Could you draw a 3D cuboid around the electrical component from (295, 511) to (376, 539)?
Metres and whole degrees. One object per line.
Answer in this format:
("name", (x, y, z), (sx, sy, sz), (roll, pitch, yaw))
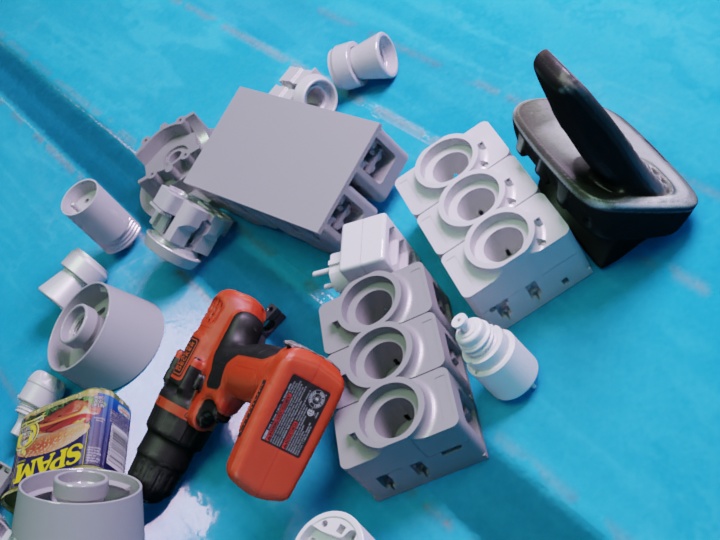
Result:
("electrical component", (-0.011, 0.197, 0.722), (0.055, 0.047, 0.055), (-18, 48, 21))

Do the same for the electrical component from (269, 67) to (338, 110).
("electrical component", (-0.054, -0.167, 1.044), (0.055, 0.048, 0.066), (19, 68, 50))

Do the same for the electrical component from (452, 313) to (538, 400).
("electrical component", (0.091, 0.057, 0.748), (0.040, 0.078, 0.040), (-31, 33, 23))

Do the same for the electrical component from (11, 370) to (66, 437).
("electrical component", (-0.297, 0.124, 0.980), (0.035, 0.035, 0.061), (12, 66, 39))

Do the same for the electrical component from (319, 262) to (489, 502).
("electrical component", (0.027, 0.076, 0.782), (0.089, 0.061, 0.150), (-25, 46, 15))

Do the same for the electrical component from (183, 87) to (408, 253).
("electrical component", (-0.057, -0.088, 0.959), (0.186, 0.060, 0.105), (22, 79, 42))

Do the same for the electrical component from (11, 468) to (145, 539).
("electrical component", (-0.208, 0.186, 0.804), (0.099, 0.099, 0.064), (9, 97, 38))

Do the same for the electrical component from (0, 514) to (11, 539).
("electrical component", (-0.309, 0.229, 0.855), (0.060, 0.108, 0.108), (-30, 44, 2))

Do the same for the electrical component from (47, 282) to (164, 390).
("electrical component", (-0.237, 0.061, 0.986), (0.099, 0.064, 0.099), (-27, 45, 32))

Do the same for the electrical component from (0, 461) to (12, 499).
("electrical component", (-0.347, 0.176, 0.950), (0.081, 0.063, 0.042), (14, 63, 41))

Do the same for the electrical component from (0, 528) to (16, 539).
("electrical component", (-0.240, 0.243, 0.806), (0.050, 0.089, 0.055), (18, 68, 41))

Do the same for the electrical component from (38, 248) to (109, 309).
("electrical component", (-0.279, 0.012, 1.050), (0.045, 0.045, 0.055), (27, 73, 44))

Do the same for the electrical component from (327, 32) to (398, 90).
("electrical component", (0.003, -0.199, 1.032), (0.055, 0.045, 0.045), (-11, 51, 27))

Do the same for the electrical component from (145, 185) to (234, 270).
("electrical component", (-0.163, -0.038, 0.996), (0.058, 0.078, 0.057), (39, 101, 45))

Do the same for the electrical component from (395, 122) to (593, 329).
("electrical component", (0.098, -0.038, 0.827), (0.089, 0.061, 0.150), (-34, 44, 6))

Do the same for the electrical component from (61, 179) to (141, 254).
("electrical component", (-0.249, -0.048, 1.051), (0.043, 0.081, 0.043), (-16, 50, 20))

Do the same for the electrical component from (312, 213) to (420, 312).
("electrical component", (0.000, 0.000, 0.859), (0.077, 0.065, 0.047), (-15, 49, 24))
